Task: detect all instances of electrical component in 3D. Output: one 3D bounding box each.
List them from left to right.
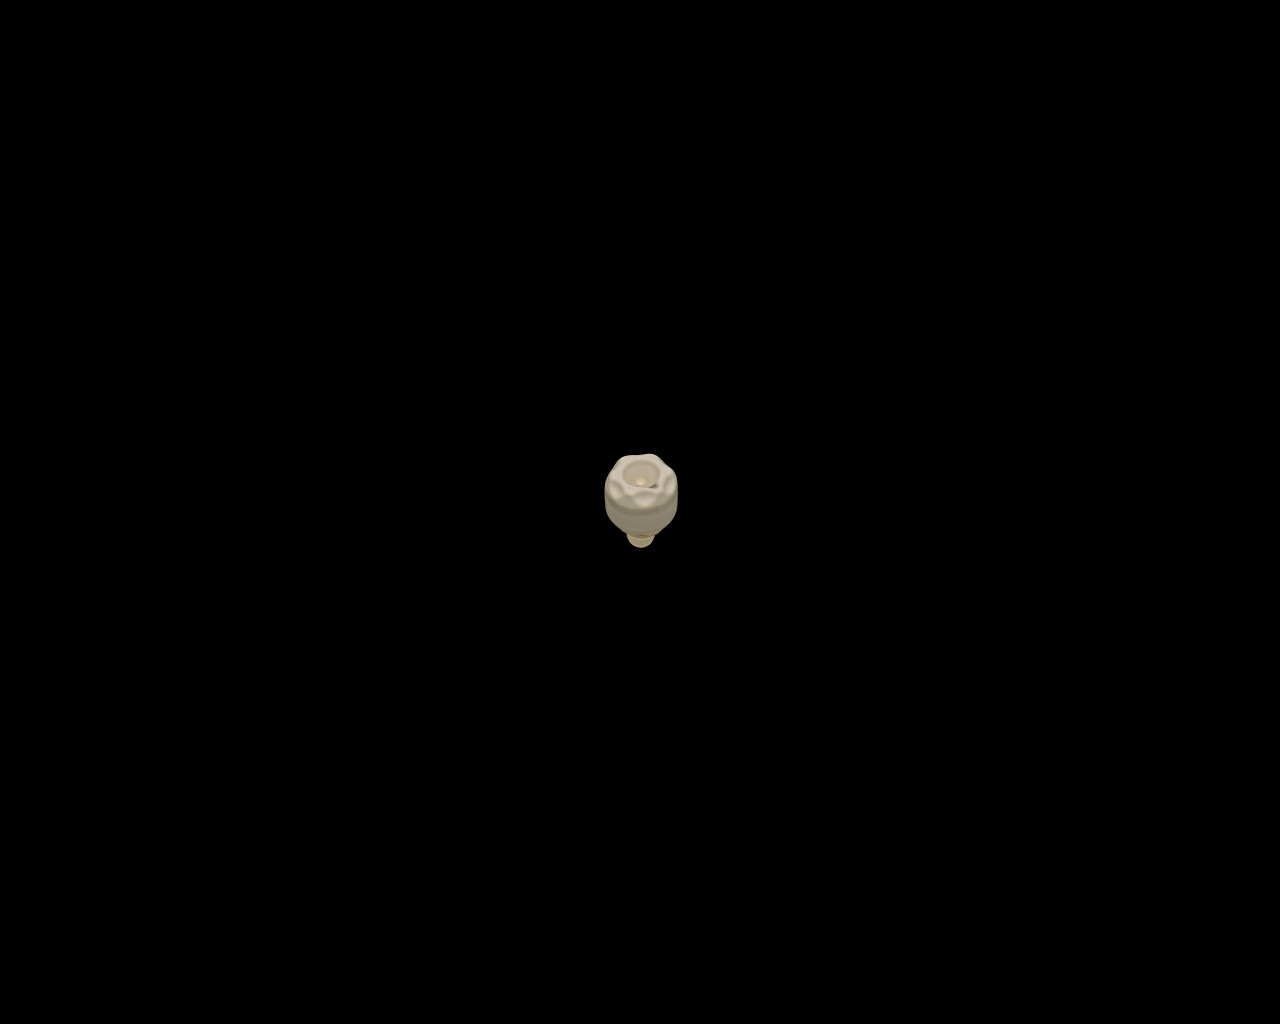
[{"bbox_3d":[0.001,-0.003,0.650,0.043,0.043,0.062,0,-43,0],"label":"electrical component"}]
